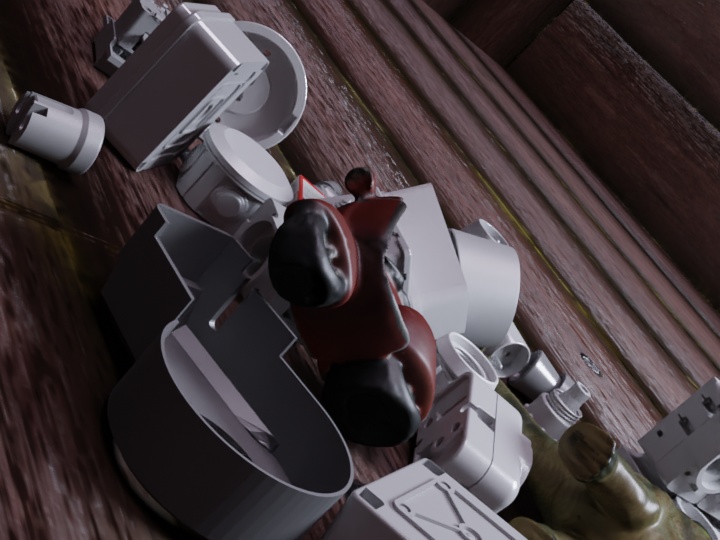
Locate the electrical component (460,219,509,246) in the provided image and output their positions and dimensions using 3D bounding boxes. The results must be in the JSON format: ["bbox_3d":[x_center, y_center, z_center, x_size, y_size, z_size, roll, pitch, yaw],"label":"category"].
[{"bbox_3d":[0.096,-0.016,1.070,0.079,0.077,0.043,29,23,-40],"label":"electrical component"}]

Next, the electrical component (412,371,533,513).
[{"bbox_3d":[0.076,0.122,0.725,0.059,0.054,0.095,41,28,-13],"label":"electrical component"}]

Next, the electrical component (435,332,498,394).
[{"bbox_3d":[0.065,0.084,0.804,0.058,0.057,0.078,29,23,-41],"label":"electrical component"}]

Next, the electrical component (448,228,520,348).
[{"bbox_3d":[0.098,0.018,0.928,0.064,0.099,0.099,10,27,-11],"label":"electrical component"}]

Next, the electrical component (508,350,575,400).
[{"bbox_3d":[0.174,0.110,1.013,0.055,0.045,0.045,44,17,-4],"label":"electrical component"}]

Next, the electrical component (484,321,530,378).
[{"bbox_3d":[0.113,0.053,1.003,0.079,0.044,0.077,32,21,-36],"label":"electrical component"}]

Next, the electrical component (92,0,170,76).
[{"bbox_3d":[-0.177,-0.183,0.856,0.042,0.064,0.081,34,20,-34],"label":"electrical component"}]

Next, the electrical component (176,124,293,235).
[{"bbox_3d":[-0.093,-0.065,0.795,0.080,0.051,0.080,40,18,-16],"label":"electrical component"}]

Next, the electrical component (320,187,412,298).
[{"bbox_3d":[0.000,0.000,0.790,0.048,0.099,0.099,-8,38,-13],"label":"electrical component"}]

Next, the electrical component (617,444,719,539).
[{"bbox_3d":[0.293,0.238,0.962,0.186,0.060,0.105,33,21,-33],"label":"electrical component"}]

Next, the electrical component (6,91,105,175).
[{"bbox_3d":[-0.185,-0.084,0.651,0.046,0.040,0.040,22,28,-39],"label":"electrical component"}]

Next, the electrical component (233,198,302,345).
[{"bbox_3d":[-0.054,-0.001,0.739,0.056,0.050,0.089,32,21,-36],"label":"electrical component"}]

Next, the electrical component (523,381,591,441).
[{"bbox_3d":[0.176,0.125,0.951,0.048,0.062,0.048,40,18,-16],"label":"electrical component"}]

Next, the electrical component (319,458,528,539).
[{"bbox_3d":[0.042,0.157,0.551,0.109,0.056,0.109,37,14,19],"label":"electrical component"}]

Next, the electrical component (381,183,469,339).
[{"bbox_3d":[0.043,-0.003,0.866,0.078,0.057,0.113,87,-12,-61],"label":"electrical component"}]

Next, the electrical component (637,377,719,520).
[{"bbox_3d":[0.330,0.170,0.942,0.150,0.089,0.061,32,21,-35],"label":"electrical component"}]

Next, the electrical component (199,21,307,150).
[{"bbox_3d":[-0.098,-0.157,0.908,0.108,0.108,0.060,41,11,-12],"label":"electrical component"}]

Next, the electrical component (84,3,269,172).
[{"bbox_3d":[-0.129,-0.130,0.758,0.057,0.113,0.078,48,17,0],"label":"electrical component"}]
